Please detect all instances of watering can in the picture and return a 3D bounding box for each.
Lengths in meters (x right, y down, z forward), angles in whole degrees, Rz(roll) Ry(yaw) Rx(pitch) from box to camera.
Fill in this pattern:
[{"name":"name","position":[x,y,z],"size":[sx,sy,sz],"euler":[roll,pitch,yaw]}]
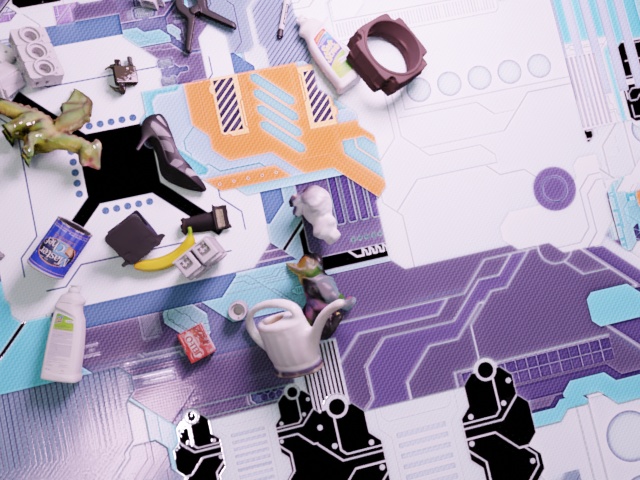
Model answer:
[{"name":"watering can","position":[-0.054,0.255,1.354],"size":[0.345,0.222,0.105],"euler":[-11,16,36]}]

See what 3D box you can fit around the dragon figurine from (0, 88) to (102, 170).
[{"name":"dragon figurine","position":[-0.751,-0.336,1.432],"size":[0.245,0.414,0.120],"euler":[-35,-15,-23]}]

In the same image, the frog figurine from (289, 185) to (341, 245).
[{"name":"frog figurine","position":[0.004,-0.072,1.425],"size":[0.161,0.134,0.125],"euler":[36,56,17]}]
